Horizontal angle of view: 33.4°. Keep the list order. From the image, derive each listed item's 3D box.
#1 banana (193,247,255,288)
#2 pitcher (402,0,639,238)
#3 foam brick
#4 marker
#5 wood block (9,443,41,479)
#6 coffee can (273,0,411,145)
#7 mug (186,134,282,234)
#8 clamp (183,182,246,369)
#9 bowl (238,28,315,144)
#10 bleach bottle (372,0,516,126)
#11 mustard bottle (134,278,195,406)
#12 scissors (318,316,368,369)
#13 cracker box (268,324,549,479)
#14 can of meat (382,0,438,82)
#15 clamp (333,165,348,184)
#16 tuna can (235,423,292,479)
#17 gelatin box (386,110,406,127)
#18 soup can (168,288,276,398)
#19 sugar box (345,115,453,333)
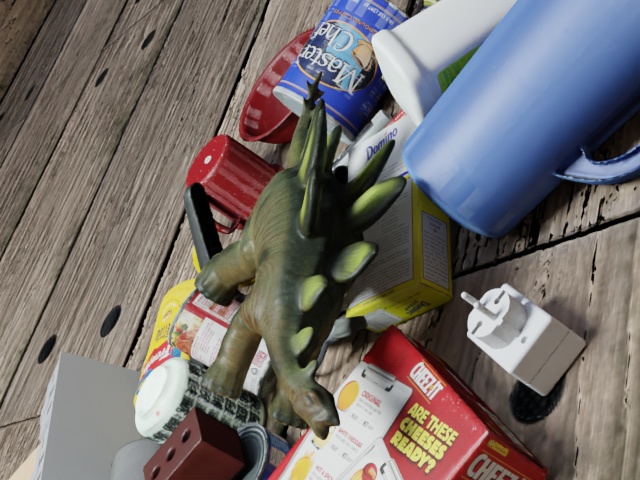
[{"bbox_3d":[-0.090,0.017,1.108,0.198,0.037,0.069,9,104,57],"label":"banana"},{"bbox_3d":[0.181,-0.112,0.794,0.243,0.145,0.149,-49,15,21],"label":"pitcher"},{"bbox_3d":[-0.109,0.195,0.919,0.078,0.051,0.053,-51,26,11],"label":"foam brick"},{"bbox_3d":[0.031,-0.087,1.121,0.121,0.020,0.020,-46,28,19],"label":"marker"},{"bbox_3d":[-0.278,0.320,1.098,0.091,0.090,0.206,-47,28,19],"label":"wood block"},{"bbox_3d":[0.030,-0.188,1.143,0.140,0.102,0.103,-57,26,-2],"label":"coffee can"},{"bbox_3d":[-0.107,-0.062,1.254,0.093,0.081,0.117,-20,43,50],"label":"mug"},{"bbox_3d":[-0.078,0.065,1.041,0.165,0.036,0.210,21,112,28],"label":"clamp"},{"bbox_3d":[-0.026,-0.171,1.272,0.162,0.055,0.162,-40,30,29],"label":"bowl"},{"bbox_3d":[0.168,-0.194,0.882,0.251,0.102,0.068,-34,61,-1],"label":"bleach bottle"},{"bbox_3d":[-0.155,0.136,1.135,0.096,0.058,0.191,-30,36,40],"label":"mustard bottle"},{"bbox_3d":[0.012,0.060,0.903,0.202,0.016,0.096,126,155,-61],"label":"scissors"},{"bbox_3d":[0.037,0.188,0.741,0.214,0.072,0.164,-52,27,5],"label":"cracker box"},{"bbox_3d":[0.119,-0.160,0.975,0.102,0.057,0.084,32,91,23],"label":"can of meat"},{"bbox_3d":[-0.007,0.001,1.065,0.172,0.039,0.120,-50,15,17],"label":"clamp"},{"bbox_3d":[-0.061,0.205,0.928,0.086,0.033,0.086,-40,30,29],"label":"tuna can"},{"bbox_3d":[0.081,-0.089,1.027,0.089,0.030,0.073,-45,29,21],"label":"gelatin box"},{"bbox_3d":[-0.080,0.093,0.990,0.068,0.102,0.068,-56,-14,-22],"label":"soup can"},{"bbox_3d":[0.067,-0.017,0.924,0.094,0.048,0.176,-28,46,42],"label":"sugar box"}]
